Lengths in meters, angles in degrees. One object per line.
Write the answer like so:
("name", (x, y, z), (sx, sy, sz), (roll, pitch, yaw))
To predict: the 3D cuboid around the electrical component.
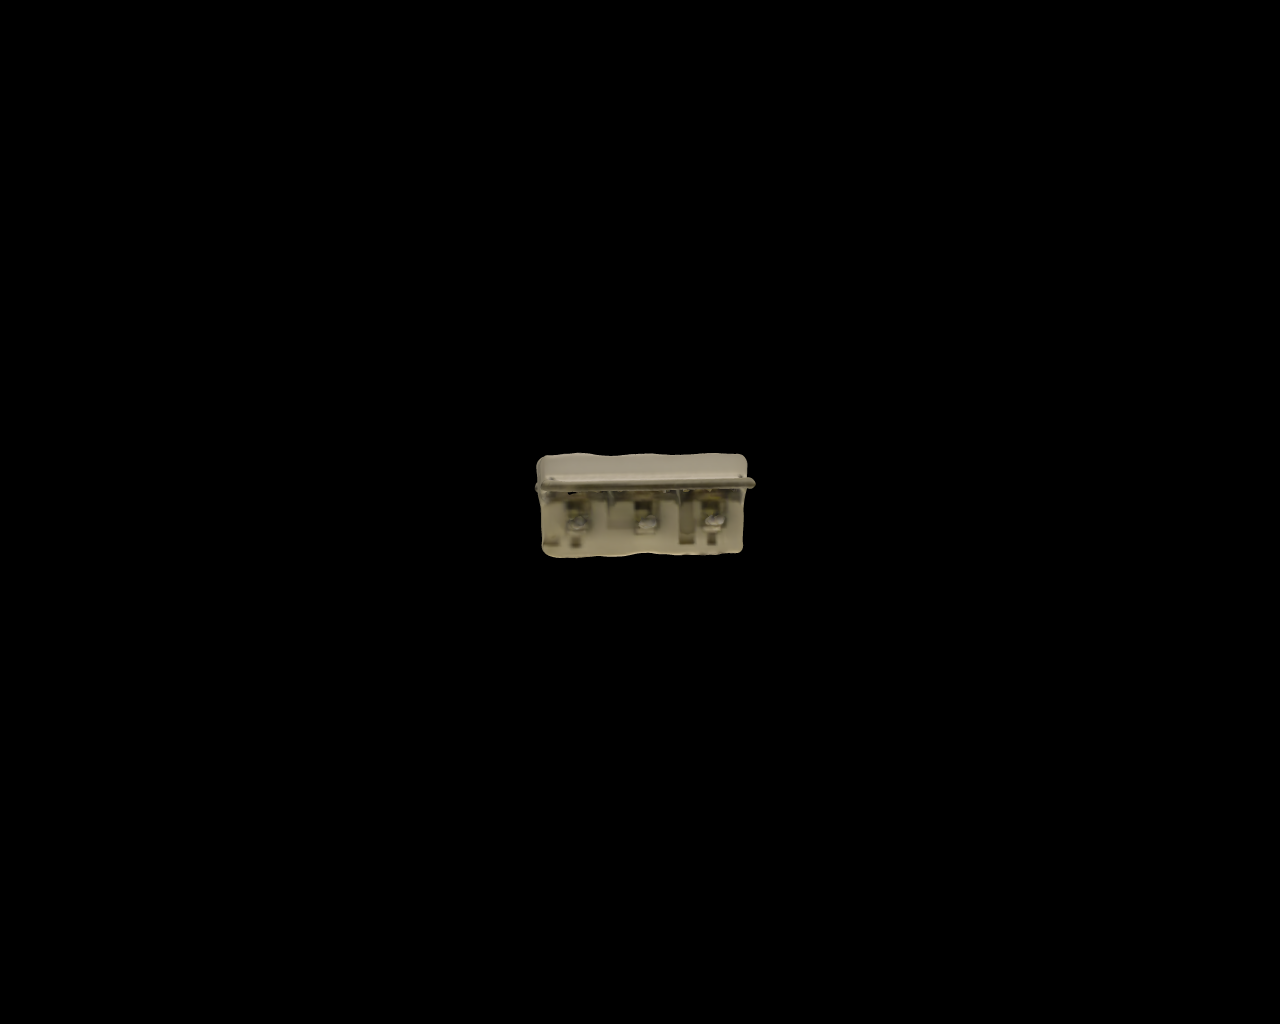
("electrical component", (0.001, -0.003, 0.650), (0.121, 0.063, 0.078), (0, 0, -9))
